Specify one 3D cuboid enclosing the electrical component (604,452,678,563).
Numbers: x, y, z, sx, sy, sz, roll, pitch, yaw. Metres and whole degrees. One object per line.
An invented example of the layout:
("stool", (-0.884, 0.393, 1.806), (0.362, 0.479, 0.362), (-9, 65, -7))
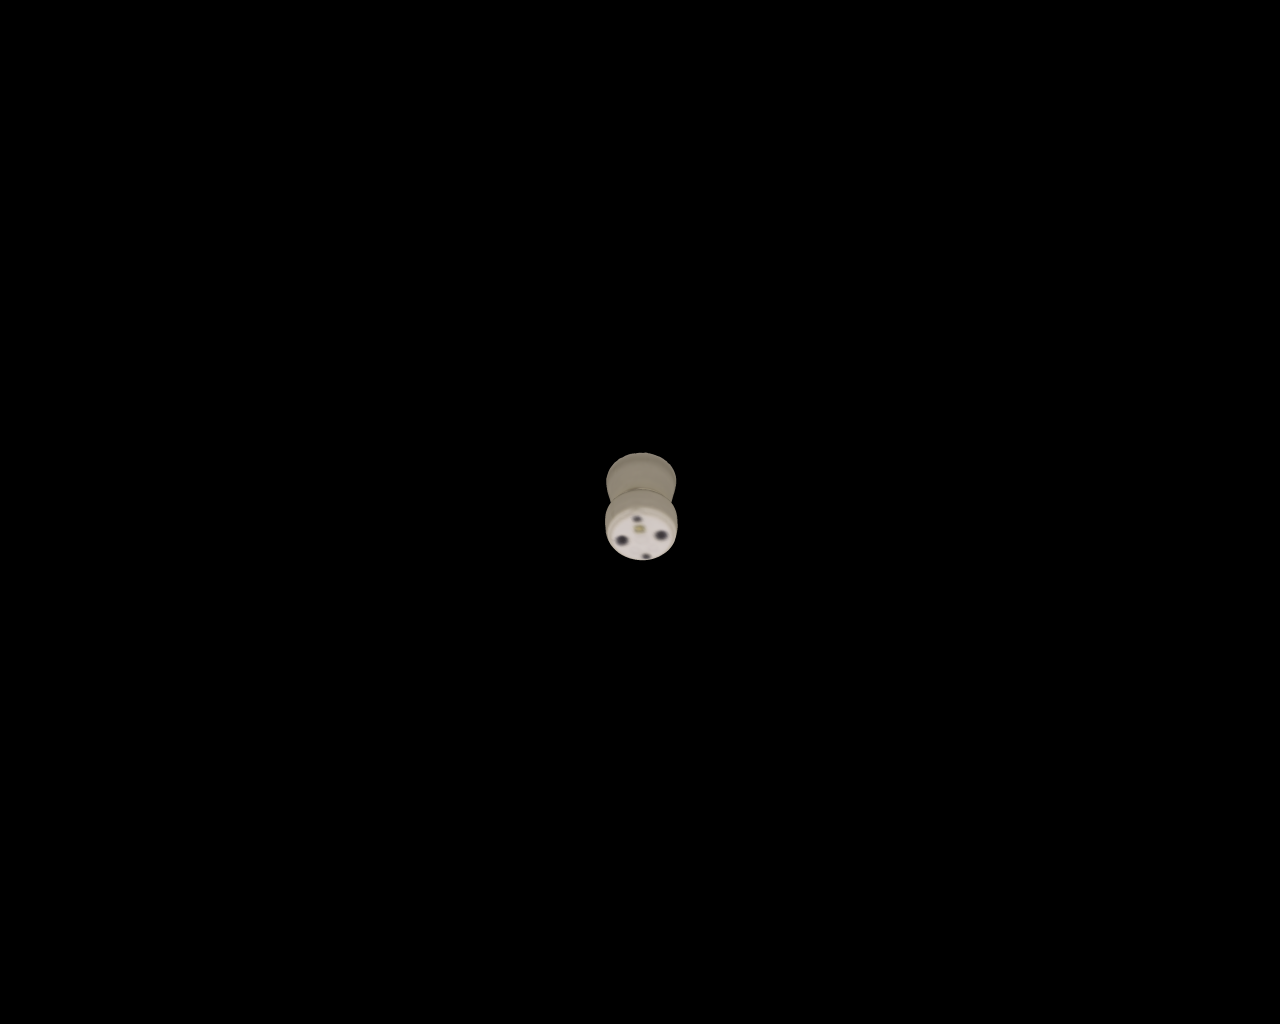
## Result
("electrical component", (0.001, -0.003, 0.650), (0.045, 0.044, 0.055), (0, 41, 0))
